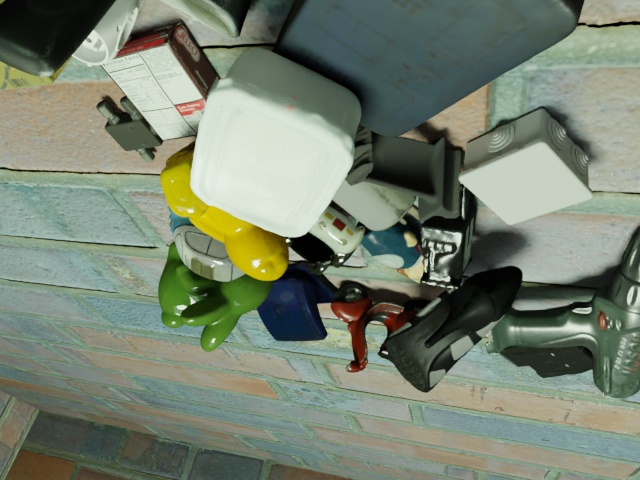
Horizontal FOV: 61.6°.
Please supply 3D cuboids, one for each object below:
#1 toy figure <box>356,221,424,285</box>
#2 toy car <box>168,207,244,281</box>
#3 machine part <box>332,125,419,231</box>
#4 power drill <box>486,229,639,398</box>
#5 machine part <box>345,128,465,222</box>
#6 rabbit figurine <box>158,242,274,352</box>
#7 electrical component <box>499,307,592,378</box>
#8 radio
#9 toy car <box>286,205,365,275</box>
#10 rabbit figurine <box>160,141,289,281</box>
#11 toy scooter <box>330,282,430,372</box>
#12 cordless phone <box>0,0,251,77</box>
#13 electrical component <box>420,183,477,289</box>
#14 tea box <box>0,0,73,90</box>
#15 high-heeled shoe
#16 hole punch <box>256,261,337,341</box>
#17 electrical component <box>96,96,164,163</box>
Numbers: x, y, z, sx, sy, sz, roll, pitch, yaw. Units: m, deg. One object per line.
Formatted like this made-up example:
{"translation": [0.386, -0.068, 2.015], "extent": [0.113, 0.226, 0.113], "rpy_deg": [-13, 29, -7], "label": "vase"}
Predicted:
{"translation": [0.111, 0.017, 0.681], "extent": [0.154, 0.058, 0.064], "rpy_deg": [34, -177, -29], "label": "toy figure"}
{"translation": [-0.135, 0.000, 0.717], "extent": [0.162, 0.103, 0.109], "rpy_deg": [16, 148, -4], "label": "toy car"}
{"translation": [0.019, -0.083, 0.541], "extent": [0.243, 0.079, 0.079], "rpy_deg": [35, 143, -30], "label": "machine part"}
{"translation": [0.305, 0.082, 0.656], "extent": [0.207, 0.086, 0.231], "rpy_deg": [-3, 120, 27], "label": "power drill"}
{"translation": [0.086, -0.065, 0.511], "extent": [0.139, 0.084, 0.039], "rpy_deg": [13, 176, -31], "label": "machine part"}
{"translation": [-0.156, 0.073, 0.797], "extent": [0.170, 0.159, 0.121], "rpy_deg": [-5, 133, 27], "label": "rabbit figurine"}
{"translation": [0.337, 0.154, 0.793], "extent": [0.114, 0.058, 0.134], "rpy_deg": [36, 143, -26], "label": "electrical component"}
{"translation": [0.057, -0.152, 0.359], "extent": [0.131, 0.073, 0.230], "rpy_deg": [25, 167, -15], "label": "radio"}
{"translation": [-0.001, -0.002, 0.656], "extent": [0.073, 0.056, 0.202], "rpy_deg": [38, 168, -4], "label": "toy car"}
{"translation": [-0.100, -0.030, 0.603], "extent": [0.173, 0.122, 0.162], "rpy_deg": [60, 159, -19], "label": "rabbit figurine"}
{"translation": [0.099, 0.146, 0.812], "extent": [0.184, 0.135, 0.075], "rpy_deg": [16, 147, -2], "label": "toy scooter"}
{"translation": [-0.132, -0.165, 0.377], "extent": [0.146, 0.184, 0.088], "rpy_deg": [26, 142, -16], "label": "cordless phone"}
{"translation": [0.142, -0.013, 0.591], "extent": [0.048, 0.075, 0.119], "rpy_deg": [8, 123, 25], "label": "electrical component"}
{"translation": [-0.275, -0.219, 0.437], "extent": [0.068, 0.098, 0.169], "rpy_deg": [1, 144, 21], "label": "tea box"}
{"translation": [0.167, 0.112, 0.687], "extent": [0.086, 0.145, 0.248], "rpy_deg": [50, 164, 16], "label": "high-heeled shoe"}
{"translation": [-0.044, 0.099, 0.849], "extent": [0.142, 0.092, 0.115], "rpy_deg": [-7, 138, 38], "label": "hole punch"}
{"translation": [-0.213, -0.127, 0.626], "extent": [0.063, 0.021, 0.093], "rpy_deg": [-2, 144, 25], "label": "electrical component"}
